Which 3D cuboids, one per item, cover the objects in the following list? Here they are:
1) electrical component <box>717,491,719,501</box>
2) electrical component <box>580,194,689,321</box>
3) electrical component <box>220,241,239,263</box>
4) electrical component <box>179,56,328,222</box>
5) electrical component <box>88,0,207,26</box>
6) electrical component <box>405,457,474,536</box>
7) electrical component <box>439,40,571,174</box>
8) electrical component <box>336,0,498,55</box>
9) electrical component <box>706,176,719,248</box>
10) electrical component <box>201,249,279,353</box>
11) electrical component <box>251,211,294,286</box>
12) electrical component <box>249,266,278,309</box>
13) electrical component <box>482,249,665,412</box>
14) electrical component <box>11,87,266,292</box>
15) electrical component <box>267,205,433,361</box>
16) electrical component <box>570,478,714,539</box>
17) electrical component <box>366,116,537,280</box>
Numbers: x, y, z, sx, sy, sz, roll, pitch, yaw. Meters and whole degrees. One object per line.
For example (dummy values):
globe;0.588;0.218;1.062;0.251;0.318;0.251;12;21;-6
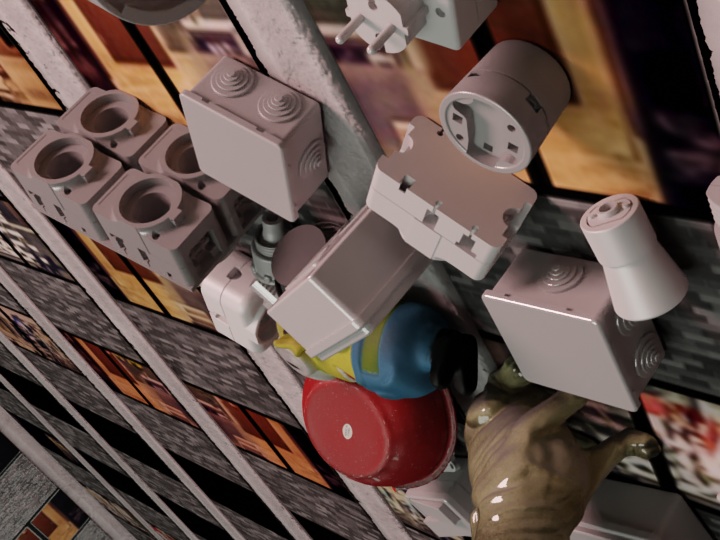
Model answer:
electrical component;0.270;0.151;0.706;0.066;0.047;0.076;37;156;3
electrical component;0.151;-0.010;0.601;0.044;0.044;0.065;4;133;52
electrical component;-0.138;-0.038;0.938;0.047;0.055;0.055;30;155;27
electrical component;-0.071;-0.093;0.754;0.100;0.048;0.099;30;154;19
electrical component;-0.128;-0.194;0.592;0.060;0.108;0.108;26;154;39
electrical component;0.091;0.227;1.070;0.061;0.061;0.096;45;155;-14
electrical component;0.077;-0.086;0.561;0.055;0.047;0.055;31;155;17
electrical component;0.019;-0.133;0.526;0.066;0.076;0.047;25;152;28
electrical component;0.196;-0.017;0.521;0.043;0.043;0.081;14;146;43
electrical component;-0.104;0.032;1.011;0.059;0.053;0.095;28;154;22
electrical component;-0.069;-0.021;0.884;0.048;0.048;0.062;27;145;25
electrical component;-0.065;0.021;0.950;0.081;0.043;0.043;43;156;-9
electrical component;0.138;0.036;0.686;0.100;0.048;0.099;13;145;44
electrical component;-0.179;-0.073;0.871;0.186;0.105;0.060;25;153;27
electrical component;0.000;0.000;0.745;0.056;0.108;0.109;44;156;-4
electrical component;0.231;0.226;0.879;0.109;0.056;0.108;1;136;54
electrical component;0.054;-0.042;0.666;0.089;0.050;0.055;35;155;8
